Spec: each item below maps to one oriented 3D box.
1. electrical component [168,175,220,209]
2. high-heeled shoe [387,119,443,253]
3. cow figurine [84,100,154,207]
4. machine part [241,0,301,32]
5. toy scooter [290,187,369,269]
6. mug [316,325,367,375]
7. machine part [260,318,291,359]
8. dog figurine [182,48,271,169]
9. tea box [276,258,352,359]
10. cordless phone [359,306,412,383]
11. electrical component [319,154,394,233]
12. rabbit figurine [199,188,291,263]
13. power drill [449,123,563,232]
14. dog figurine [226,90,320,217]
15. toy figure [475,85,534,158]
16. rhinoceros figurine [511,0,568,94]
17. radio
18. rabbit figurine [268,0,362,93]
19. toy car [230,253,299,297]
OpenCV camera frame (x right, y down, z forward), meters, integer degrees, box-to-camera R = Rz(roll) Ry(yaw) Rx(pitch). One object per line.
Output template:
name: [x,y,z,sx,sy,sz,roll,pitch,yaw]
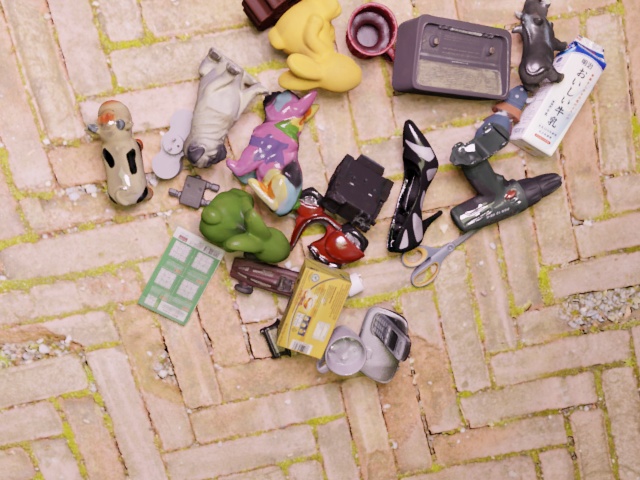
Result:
electrical component: [-0.249,-0.097,1.061,0.094,0.021,0.063,17,97,-6]
high-heeled shoe: [0.161,-0.097,1.048,0.145,0.086,0.248,-30,115,-13]
cow figurine: [-0.370,-0.158,0.990,0.085,0.127,0.194,-8,101,-6]
machine part: [-0.058,-0.439,0.951,0.179,0.179,0.056,-35,103,2]
toy scooter: [-0.002,-0.003,1.067,0.184,0.075,0.135,42,93,-6]
mug: [0.040,0.224,1.088,0.109,0.107,0.081,-44,99,7]
machine part: [-0.048,0.190,1.113,0.139,0.039,0.084,-24,91,2]
dog figurine: [-0.203,-0.241,0.991,0.121,0.172,0.190,30,105,-33]
tea box: [-0.014,0.132,1.043,0.098,0.068,0.169,21,102,-8]
cordless phone: [0.136,0.222,1.057,0.089,0.184,0.146,15,97,-11]
electrical component: [0.074,-0.099,1.040,0.115,0.058,0.134,30,61,-11]
rabbit figurine: [-0.130,-0.021,1.008,0.170,0.159,0.121,29,87,3]
power drill: [0.349,-0.125,1.045,0.232,0.086,0.207,-29,136,8]
dog figurine: [-0.063,-0.175,1.015,0.191,0.108,0.219,43,90,9]
toy figure: [0.359,-0.237,1.067,0.064,0.058,0.154,34,90,-16]
rhinoceros figurine: [0.409,-0.373,1.021,0.112,0.073,0.190,23,67,-32]
radio: [0.249,-0.332,0.997,0.229,0.073,0.131,-2,100,-28]
rabbit figurine: [-0.001,-0.333,0.959,0.162,0.122,0.173,-39,90,-25]
toy car: [-0.081,0.083,1.087,0.202,0.053,0.089,17,100,-7]
